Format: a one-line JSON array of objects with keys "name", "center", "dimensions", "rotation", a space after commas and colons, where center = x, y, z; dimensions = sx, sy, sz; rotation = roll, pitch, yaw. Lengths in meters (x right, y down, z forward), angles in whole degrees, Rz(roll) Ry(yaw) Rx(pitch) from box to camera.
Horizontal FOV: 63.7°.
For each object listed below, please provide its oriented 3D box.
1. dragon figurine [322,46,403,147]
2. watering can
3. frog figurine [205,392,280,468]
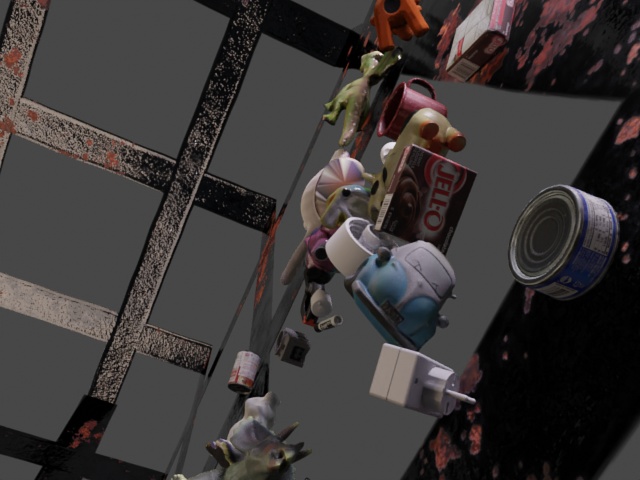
[{"name": "dragon figurine", "center": [0.120, -0.388, 1.298], "dimensions": [0.239, 0.121, 0.419], "rotation": [-53, 18, 25]}, {"name": "watering can", "center": [0.004, -0.059, 1.171], "dimensions": [0.351, 0.103, 0.223], "rotation": [-69, 12, -12]}, {"name": "frog figurine", "center": [-0.132, 0.392, 1.039], "dimensions": [0.161, 0.124, 0.134], "rotation": [-32, -23, -35]}]
